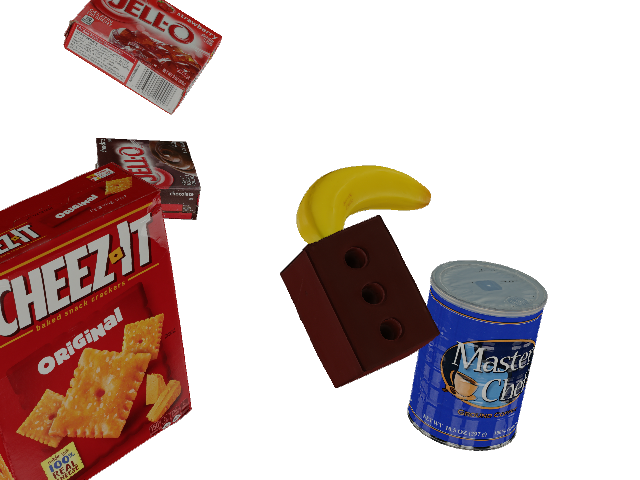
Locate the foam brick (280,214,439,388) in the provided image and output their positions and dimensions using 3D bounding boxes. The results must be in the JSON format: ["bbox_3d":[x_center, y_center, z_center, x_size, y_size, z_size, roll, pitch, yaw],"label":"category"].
[{"bbox_3d":[0.021,0.036,0.605,0.052,0.078,0.051,-23,-9,-25],"label":"foam brick"}]

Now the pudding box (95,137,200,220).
[{"bbox_3d":[-0.166,-0.059,1.008,0.090,0.039,0.113,2,25,-16],"label":"pudding box"}]

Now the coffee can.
[{"bbox_3d":[0.139,0.102,0.961,0.103,0.140,0.103,7,22,-3],"label":"coffee can"}]

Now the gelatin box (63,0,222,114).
[{"bbox_3d":[-0.122,-0.139,0.739,0.089,0.073,0.030,32,-47,-8],"label":"gelatin box"}]

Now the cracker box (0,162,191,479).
[{"bbox_3d":[-0.184,0.074,0.787,0.072,0.214,0.163,26,42,38],"label":"cracker box"}]

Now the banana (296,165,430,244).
[{"bbox_3d":[0.029,-0.028,0.851,0.037,0.069,0.197,-35,0,33],"label":"banana"}]
